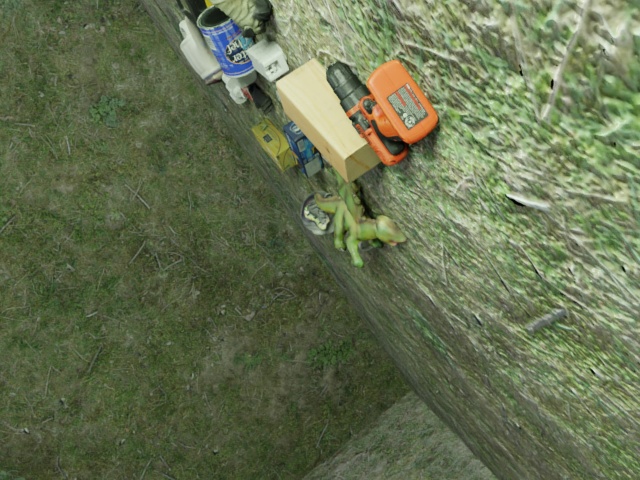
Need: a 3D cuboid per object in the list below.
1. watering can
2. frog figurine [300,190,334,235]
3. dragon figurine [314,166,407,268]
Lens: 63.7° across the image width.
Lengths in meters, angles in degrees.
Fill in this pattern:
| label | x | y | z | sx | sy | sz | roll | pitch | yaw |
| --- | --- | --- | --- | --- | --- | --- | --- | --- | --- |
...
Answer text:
| label | x | y | z | sx | sy | sz | roll | pitch | yaw |
| --- | --- | --- | --- | --- | --- | --- | --- | --- | --- |
| watering can | -0.385 | -0.618 | 1.682 | 0.222 | 0.104 | 0.350 | 55 | 174 | -18 |
| frog figurine | 0.005 | -0.083 | 1.648 | 0.158 | 0.122 | 0.138 | 45 | -141 | -78 |
| dragon figurine | 0.074 | -0.089 | 1.298 | 0.417 | 0.123 | 0.237 | 46 | 152 | 41 |
